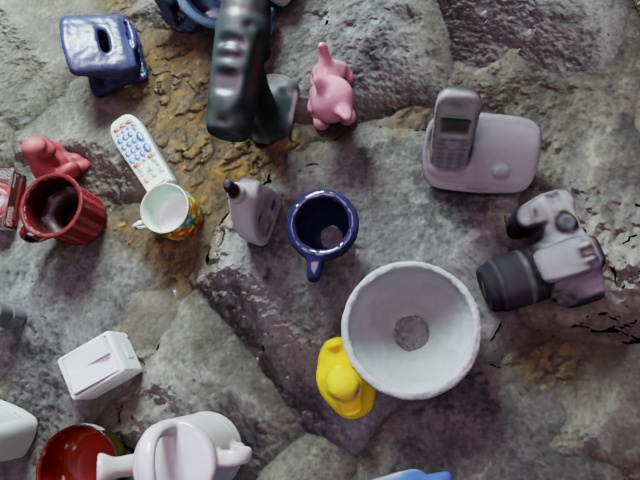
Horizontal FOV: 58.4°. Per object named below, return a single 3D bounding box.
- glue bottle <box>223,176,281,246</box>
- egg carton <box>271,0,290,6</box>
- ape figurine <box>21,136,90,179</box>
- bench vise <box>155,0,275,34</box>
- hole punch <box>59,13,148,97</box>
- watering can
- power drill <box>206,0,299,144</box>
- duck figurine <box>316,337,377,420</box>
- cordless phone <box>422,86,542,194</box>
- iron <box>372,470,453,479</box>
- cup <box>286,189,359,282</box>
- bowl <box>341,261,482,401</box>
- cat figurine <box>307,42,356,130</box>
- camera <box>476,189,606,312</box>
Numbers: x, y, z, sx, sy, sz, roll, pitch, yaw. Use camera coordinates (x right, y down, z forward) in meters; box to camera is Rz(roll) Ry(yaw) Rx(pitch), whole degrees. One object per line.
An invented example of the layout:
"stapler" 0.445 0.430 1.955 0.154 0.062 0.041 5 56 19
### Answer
"glue bottle" -0.092 -0.046 0.733 0.037 0.173 0.078 18 80 12
"egg carton" -0.090 -0.428 0.874 0.150 0.069 0.107 28 82 13
"ape figurine" -0.397 -0.121 0.837 0.076 0.092 0.077 -28 75 1
"bench vise" -0.181 -0.358 0.793 0.207 0.220 0.121 0 77 9
"hole punch" -0.326 -0.291 0.866 0.101 0.091 0.108 -19 75 4
"watering can" -0.170 0.260 0.663 0.173 0.194 0.101 -29 74 1
"power drill" -0.087 -0.225 0.755 0.075 0.208 0.230 8 78 10
"duck figurine" 0.030 0.171 0.710 0.077 0.086 0.104 -18 75 4
"cordless phone" 0.201 -0.126 0.702 0.147 0.185 0.094 3 77 9
"iron" 0.041 0.349 0.639 0.258 0.141 0.118 -19 75 4
"cup" 0.007 0.003 0.748 0.091 0.095 0.118 7 78 10
"bowl" 0.113 0.114 0.717 0.167 0.075 0.167 -2 77 8
"cat figurine" 0.013 -0.207 0.783 0.067 0.118 0.128 -8 76 7
"camera" 0.261 0.023 0.703 0.136 0.101 0.143 -19 75 4
